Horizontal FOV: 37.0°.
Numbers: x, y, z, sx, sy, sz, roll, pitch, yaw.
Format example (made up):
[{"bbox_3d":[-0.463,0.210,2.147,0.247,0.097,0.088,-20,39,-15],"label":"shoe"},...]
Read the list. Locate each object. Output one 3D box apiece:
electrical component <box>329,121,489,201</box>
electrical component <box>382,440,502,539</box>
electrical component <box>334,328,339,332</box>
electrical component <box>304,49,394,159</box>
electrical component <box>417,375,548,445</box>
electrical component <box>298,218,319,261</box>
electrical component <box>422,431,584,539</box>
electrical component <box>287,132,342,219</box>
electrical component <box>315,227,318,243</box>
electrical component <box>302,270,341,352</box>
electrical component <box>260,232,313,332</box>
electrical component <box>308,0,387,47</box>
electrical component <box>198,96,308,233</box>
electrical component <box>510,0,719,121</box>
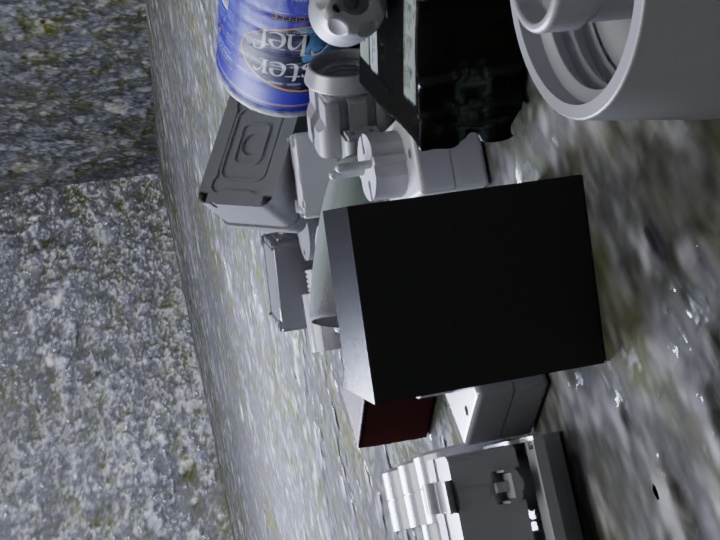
[{"bbox_3d":[0.022,-0.059,0.594,0.066,0.077,0.047,152,109,-76],"label":"electrical component"},{"bbox_3d":[0.054,0.147,0.641,0.138,0.052,0.073,124,137,-71],"label":"electrical component"},{"bbox_3d":[-0.013,0.023,0.875,0.078,0.040,0.040,97,160,-50],"label":"electrical component"},{"bbox_3d":[-0.008,-0.114,0.729,0.078,0.058,0.057,-118,20,-54],"label":"electrical component"},{"bbox_3d":[0.045,0.046,0.564,0.047,0.076,0.083,97,160,-48],"label":"electrical component"},{"bbox_3d":[-0.058,-0.067,0.935,0.052,0.074,0.138,98,159,-51],"label":"electrical component"},{"bbox_3d":[0.075,0.147,0.529,0.078,0.063,0.121,129,131,-73],"label":"electrical component"},{"bbox_3d":[-0.020,-0.075,0.814,0.096,0.061,0.061,-136,39,-82],"label":"electrical component"},{"bbox_3d":[0.000,0.000,0.781,0.080,0.051,0.080,171,90,-77],"label":"electrical component"},{"bbox_3d":[-0.027,0.028,0.932,0.043,0.043,0.081,167,94,-77],"label":"electrical component"},{"bbox_3d":[-0.054,0.001,0.988,0.062,0.061,0.096,-139,42,-70],"label":"electrical component"},{"bbox_3d":[-0.009,-0.125,0.523,0.061,0.035,0.035,-173,75,-78],"label":"electrical component"},{"bbox_3d":[-0.075,-0.091,0.886,0.057,0.078,0.113,40,-119,-55],"label":"electrical component"},{"bbox_3d":[0.082,-0.099,0.344,0.108,0.060,0.108,171,90,-77],"label":"electrical component"}]
